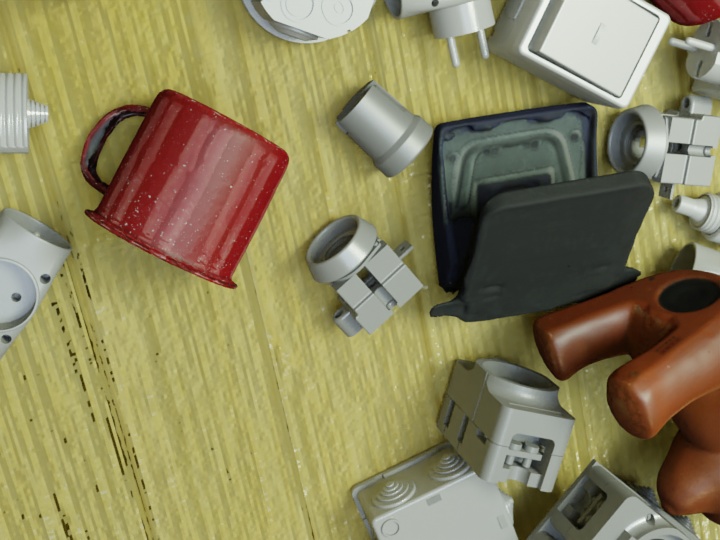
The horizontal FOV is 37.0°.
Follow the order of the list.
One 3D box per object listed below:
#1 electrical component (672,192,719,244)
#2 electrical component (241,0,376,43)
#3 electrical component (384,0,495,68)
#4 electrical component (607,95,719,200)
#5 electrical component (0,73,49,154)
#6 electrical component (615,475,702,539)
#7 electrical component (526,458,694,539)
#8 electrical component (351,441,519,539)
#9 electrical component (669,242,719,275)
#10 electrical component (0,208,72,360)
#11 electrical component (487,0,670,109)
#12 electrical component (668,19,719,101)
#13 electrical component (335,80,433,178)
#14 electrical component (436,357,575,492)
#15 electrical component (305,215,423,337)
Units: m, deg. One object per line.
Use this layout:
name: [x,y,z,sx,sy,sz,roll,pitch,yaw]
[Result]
electrical component: [0.234,-0.036,0.707,0.061,0.035,0.035,16,100,-15]
electrical component: [-0.027,-0.166,0.597,0.080,0.051,0.080,-4,105,-14]
electrical component: [0.056,-0.159,0.624,0.077,0.043,0.079,-18,108,-9]
electrical component: [0.191,-0.079,0.679,0.055,0.048,0.066,2,104,-23]
electrical component: [-0.209,-0.084,0.575,0.081,0.043,0.043,-1,104,-14]
electrical component: [0.187,0.203,0.747,0.100,0.048,0.099,38,92,-20]
electrical component: [0.192,0.223,0.694,0.186,0.060,0.105,39,91,-20]
electrical component: [0.053,0.169,0.704,0.100,0.048,0.099,-24,108,-7]
electrical component: [0.240,0.029,0.717,0.077,0.043,0.079,20,119,-4]
electrical component: [-0.214,0.000,0.594,0.079,0.044,0.077,32,94,-19]
electrical component: [0.136,-0.138,0.641,0.096,0.061,0.061,23,97,-19]
electrical component: [0.228,-0.132,0.662,0.077,0.066,0.047,12,97,-17]
electrical component: [0.013,-0.084,0.635,0.046,0.040,0.040,41,91,-15]
electrical component: [0.090,0.091,0.672,0.050,0.089,0.055,13,100,-17]
electrical component: [0.000,0.000,0.650,0.066,0.048,0.055,-42,117,-1]
